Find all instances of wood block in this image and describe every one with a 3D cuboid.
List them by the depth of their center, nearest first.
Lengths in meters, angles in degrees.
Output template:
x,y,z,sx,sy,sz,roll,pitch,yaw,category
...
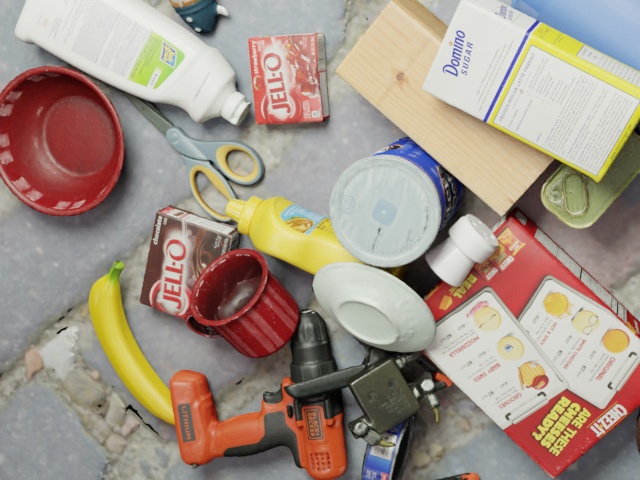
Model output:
x,y,z,sx,sy,sz,roll,pitch,yaw,category
0.128,-0.129,1.008,0.206,0.090,0.091,42,112,4,wood block

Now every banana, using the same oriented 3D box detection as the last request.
x,y,z,sx,sy,sz,roll,pitch,yaw,category
-0.213,0.121,1.192,0.070,0.037,0.198,-9,106,48,banana

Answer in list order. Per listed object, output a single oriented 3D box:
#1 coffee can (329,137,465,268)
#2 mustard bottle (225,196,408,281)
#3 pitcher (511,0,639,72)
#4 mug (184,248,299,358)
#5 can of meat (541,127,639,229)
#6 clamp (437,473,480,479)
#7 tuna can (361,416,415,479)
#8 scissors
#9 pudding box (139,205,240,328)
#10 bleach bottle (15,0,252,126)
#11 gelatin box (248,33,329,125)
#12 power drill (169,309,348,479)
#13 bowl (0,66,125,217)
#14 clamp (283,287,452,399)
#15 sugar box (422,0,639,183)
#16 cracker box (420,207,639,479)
x,y,z,sx,sy,sz,roll,pitch,yaw,category
0.077,-0.040,1.017,0.103,0.140,0.103,4,104,16,coffee can
-0.007,0.002,1.076,0.192,0.096,0.058,23,110,11,mustard bottle
0.299,-0.188,0.928,0.243,0.149,0.145,36,144,9,pitcher
-0.084,0.073,1.105,0.117,0.093,0.081,-22,134,19,mug
0.255,-0.067,0.986,0.057,0.083,0.102,39,110,5,can of meat
0.094,0.325,1.152,0.164,0.036,0.210,32,108,7,clamp
0.071,0.220,1.109,0.034,0.086,0.086,14,106,15,tuna can
-0.134,-0.114,1.132,0.096,0.016,0.202,-31,92,20,scissors
-0.140,0.029,1.155,0.090,0.039,0.113,18,108,12,pudding box
-0.186,-0.189,1.107,0.251,0.068,0.103,33,111,5,bleach bottle
-0.031,-0.163,1.081,0.073,0.030,0.089,0,102,17,gelatin box
-0.067,0.172,1.155,0.188,0.057,0.184,-7,93,20,power drill
-0.274,-0.109,1.155,0.162,0.055,0.162,4,104,16,bowl
0.054,0.112,1.100,0.171,0.039,0.120,8,89,-7,clamp
0.185,-0.132,0.907,0.176,0.048,0.093,32,125,11,sugar box
0.210,0.098,1.046,0.214,0.072,0.164,43,111,3,cracker box
